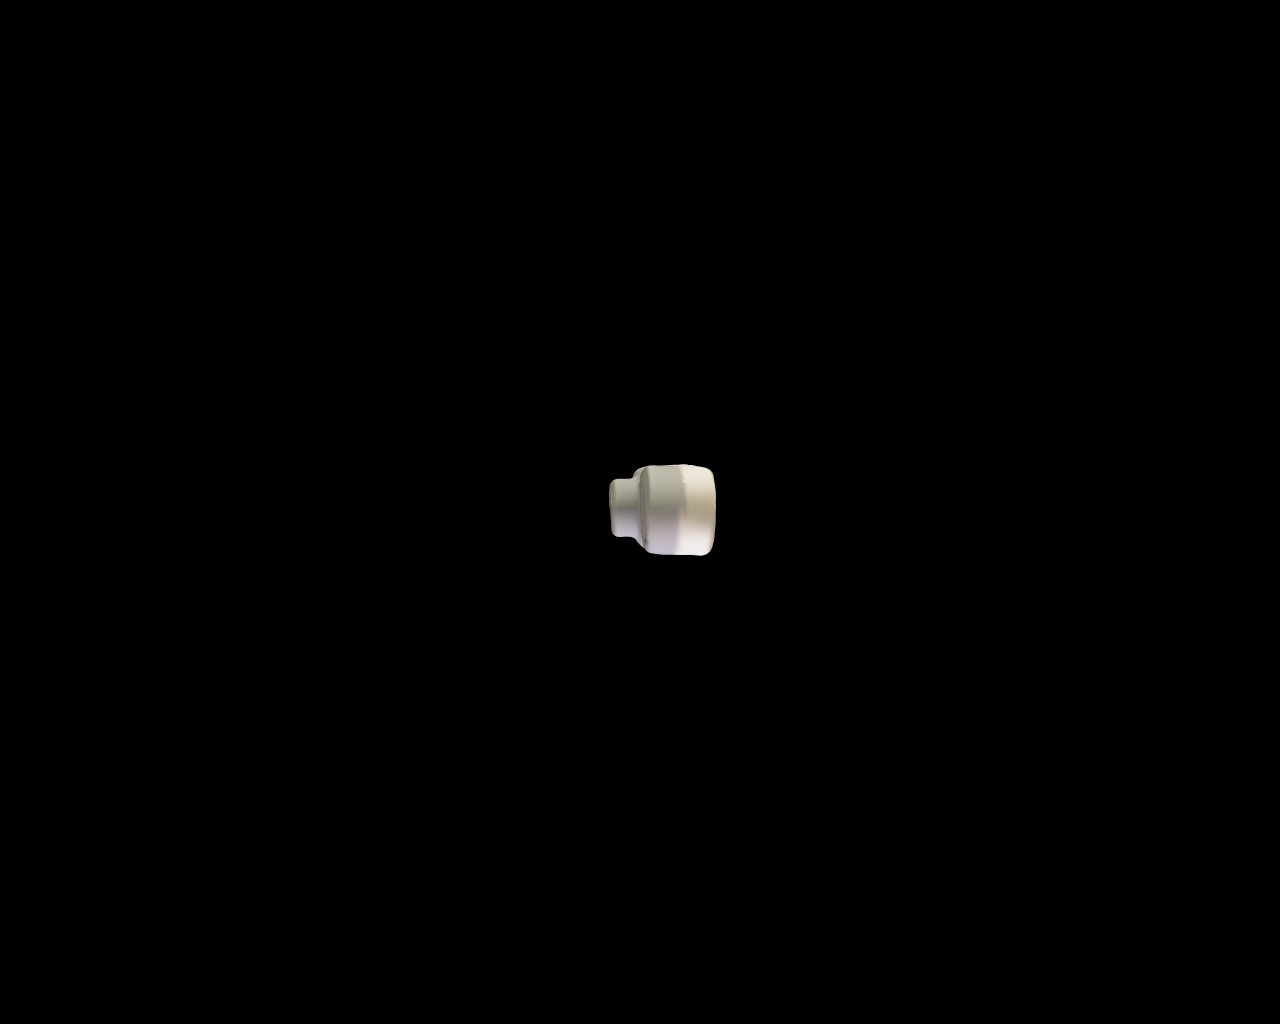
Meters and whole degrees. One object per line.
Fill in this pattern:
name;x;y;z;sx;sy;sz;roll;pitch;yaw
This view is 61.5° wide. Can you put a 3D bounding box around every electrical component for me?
electrical component;0.001;-0.003;0.650;0.074;0.052;0.138;0;2;-4
